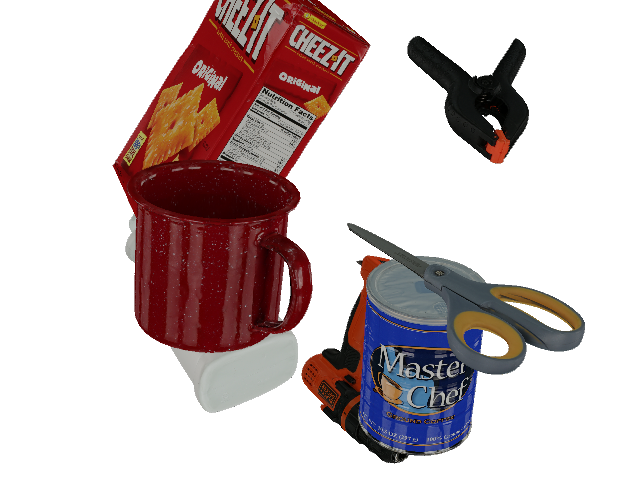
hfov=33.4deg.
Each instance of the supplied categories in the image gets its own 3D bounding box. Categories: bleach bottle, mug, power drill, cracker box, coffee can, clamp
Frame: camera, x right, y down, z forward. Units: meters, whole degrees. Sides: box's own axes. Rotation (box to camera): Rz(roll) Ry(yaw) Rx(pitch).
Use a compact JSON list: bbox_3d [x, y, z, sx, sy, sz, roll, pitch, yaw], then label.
[{"bbox_3d":[-0.124,0.049,1.004,0.102,0.068,0.251,-19,43,-26],"label":"bleach bottle"},{"bbox_3d":[-0.051,0.012,0.582,0.117,0.081,0.093,22,28,32],"label":"mug"},{"bbox_3d":[0.064,0.125,1.162,0.057,0.188,0.185,13,16,-40],"label":"power drill"},{"bbox_3d":[-0.072,-0.101,0.832,0.072,0.214,0.164,25,16,-30],"label":"cracker box"},{"bbox_3d":[0.087,0.099,0.923,0.103,0.140,0.103,2,29,-1],"label":"coffee can"},{"bbox_3d":[0.144,-0.143,1.024,0.120,0.039,0.171,2,44,2],"label":"clamp"}]

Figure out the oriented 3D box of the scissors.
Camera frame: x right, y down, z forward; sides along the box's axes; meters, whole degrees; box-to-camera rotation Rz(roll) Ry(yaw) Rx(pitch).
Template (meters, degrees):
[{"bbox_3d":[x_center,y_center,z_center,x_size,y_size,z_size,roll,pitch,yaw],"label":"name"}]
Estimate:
[{"bbox_3d":[0.076,0.037,0.717,0.202,0.016,0.096,20,37,31],"label":"scissors"}]
